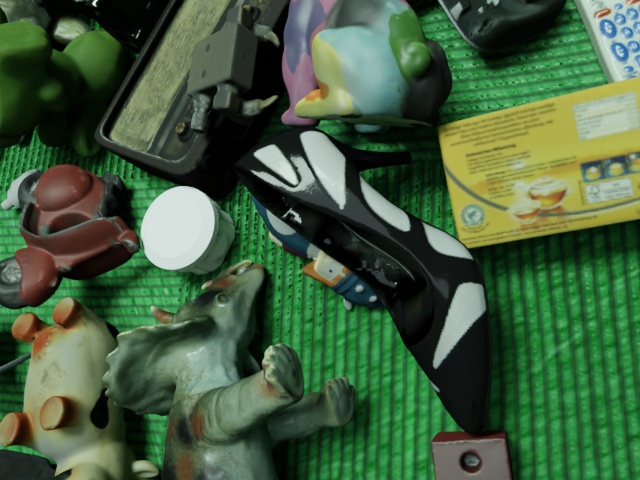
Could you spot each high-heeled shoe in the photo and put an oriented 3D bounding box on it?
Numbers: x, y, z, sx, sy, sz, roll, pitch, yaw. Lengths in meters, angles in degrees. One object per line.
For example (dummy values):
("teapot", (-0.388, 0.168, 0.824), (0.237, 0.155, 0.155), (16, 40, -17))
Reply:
("high-heeled shoe", (0.028, 0.026, 0.390), (0.145, 0.086, 0.249), (-9, 70, -15))

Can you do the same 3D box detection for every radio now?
("radio", (-0.110, -0.164, 0.540), (0.131, 0.073, 0.229), (26, 87, 24))

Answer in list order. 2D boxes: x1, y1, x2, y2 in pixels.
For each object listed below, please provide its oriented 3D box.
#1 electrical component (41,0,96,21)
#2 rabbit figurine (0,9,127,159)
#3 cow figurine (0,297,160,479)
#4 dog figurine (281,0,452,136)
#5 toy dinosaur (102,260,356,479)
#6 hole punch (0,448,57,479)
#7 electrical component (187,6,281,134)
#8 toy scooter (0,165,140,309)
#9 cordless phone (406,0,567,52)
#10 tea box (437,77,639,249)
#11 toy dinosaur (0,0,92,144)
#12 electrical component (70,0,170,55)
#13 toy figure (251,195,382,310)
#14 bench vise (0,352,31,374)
("electrical component", (-0.236, -0.278, 0.583), (0.119, 0.047, 0.075), (1, 71, -10))
("rabbit figurine", (-0.275, -0.166, 0.572), (0.121, 0.170, 0.158), (21, 125, 30))
("cow figurine", (-0.211, 0.161, 0.482), (0.085, 0.127, 0.195), (-25, 55, 12))
("dog figurine", (0.028, -0.197, 0.425), (0.108, 0.192, 0.219), (-2, 97, -18))
("toy dinosaur", (-0.059, 0.204, 0.411), (0.192, 0.131, 0.404), (-18, 75, 28))
("hole punch", (-0.299, 0.265, 0.506), (0.142, 0.092, 0.116), (-3, 46, 22))
("electrical component", (-0.074, -0.145, 0.465), (0.078, 0.045, 0.102), (-12, 70, 41))
("toy scooter", (-0.238, -0.015, 0.535), (0.135, 0.075, 0.184), (-12, 45, 5))
("cordless phone", (0.103, -0.212, 0.481), (0.184, 0.088, 0.146), (-31, 80, 28))
("tea box", (0.181, -0.054, 0.396), (0.170, 0.068, 0.098), (-9, 89, 19))
("toy dinosaur", (-0.405, -0.222, 0.653), (0.199, 0.105, 0.471), (36, 96, 21))
("electrical component", (-0.175, -0.254, 0.555), (0.058, 0.134, 0.115), (28, 90, 25))
("toy figure", (-0.001, 0.000, 0.470), (0.155, 0.058, 0.064), (48, 132, 22))
("bench vise", (-0.417, 0.167, 0.553), (0.224, 0.129, 0.240), (11, 101, 13))
